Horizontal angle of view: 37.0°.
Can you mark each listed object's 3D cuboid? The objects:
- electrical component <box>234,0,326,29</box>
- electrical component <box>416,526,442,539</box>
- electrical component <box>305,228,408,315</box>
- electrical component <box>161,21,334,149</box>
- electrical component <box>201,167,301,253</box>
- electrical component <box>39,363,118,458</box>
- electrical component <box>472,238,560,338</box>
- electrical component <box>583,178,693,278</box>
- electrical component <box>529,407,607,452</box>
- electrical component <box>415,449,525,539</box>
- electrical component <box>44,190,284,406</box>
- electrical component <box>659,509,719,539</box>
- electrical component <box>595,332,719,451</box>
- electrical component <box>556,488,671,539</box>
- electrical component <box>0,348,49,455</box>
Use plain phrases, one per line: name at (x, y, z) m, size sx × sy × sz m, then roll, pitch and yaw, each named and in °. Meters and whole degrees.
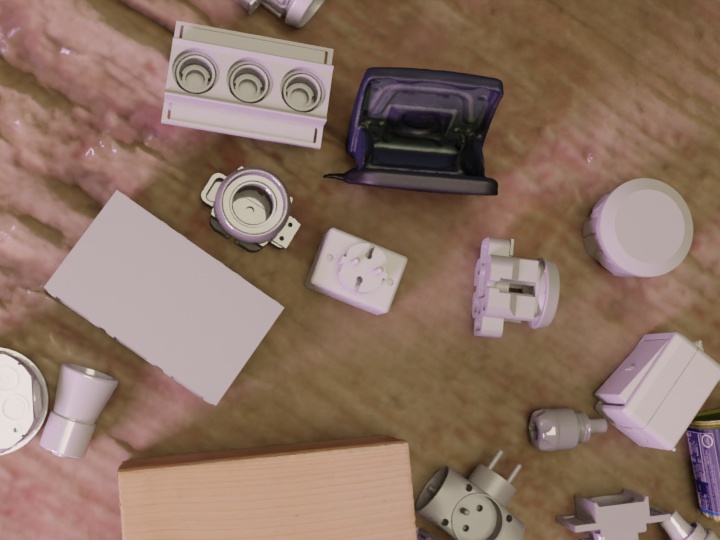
electrical component at (-0.056, -0.229, 0.852) m, size 0.057 × 0.058 × 0.078 m, roll 38°, pitch 79°, yaw -2°
electrical component at (0.056, 0.241, 0.807) m, size 0.061 × 0.096 × 0.061 m, roll 44°, pitch 79°, yaw -4°
electrical component at (0.000, 0.000, 0.830) m, size 0.066 × 0.077 × 0.047 m, roll 22°, pitch 81°, yaw -8°
electrical component at (-0.087, -0.139, 0.834) m, size 0.121 × 0.063 × 0.078 m, roll 8°, pitch 83°, yaw -10°
electrical component at (-0.084, -0.047, 0.829) m, size 0.078 × 0.057 × 0.058 m, roll 32°, pitch 80°, yaw -6°
electrical component at (-0.212, 0.106, 0.800) m, size 0.044 × 0.044 × 0.065 m, roll 20°, pitch 86°, yaw -8°
electrical component at (0.125, 0.016, 0.861) m, size 0.057 × 0.058 × 0.078 m, roll 7°, pitch 84°, yaw -7°
electrical component at (0.228, -0.033, 0.888) m, size 0.080 × 0.051 × 0.080 m, roll 1°, pitch 84°, yaw -10°
electrical component at (0.170, 0.128, 0.870) m, size 0.061 × 0.035 × 0.035 m, roll -3°, pitch 85°, yaw -13°
electrical component at (0.097, 0.179, 0.847) m, size 0.077 × 0.044 × 0.079 m, roll 38°, pitch 80°, yaw -5°
electrical component at (-0.146, 0.023, 0.808) m, size 0.150 × 0.062 × 0.089 m, roll 35°, pitch 79°, yaw -5°
electrical component at (0.270, 0.224, 0.875) m, size 0.048 × 0.048 × 0.062 m, roll -38°, pitch 85°, yaw -11°
electrical component at (0.244, 0.090, 0.873) m, size 0.061 × 0.062 × 0.096 m, roll 38°, pitch 79°, yaw -5°
electrical component at (0.205, 0.212, 0.865) m, size 0.081 × 0.042 × 0.063 m, roll -4°, pitch 87°, yaw -10°
electrical component at (-0.271, 0.096, 0.784) m, size 0.080 × 0.051 × 0.080 m, roll 1°, pitch 84°, yaw -10°
